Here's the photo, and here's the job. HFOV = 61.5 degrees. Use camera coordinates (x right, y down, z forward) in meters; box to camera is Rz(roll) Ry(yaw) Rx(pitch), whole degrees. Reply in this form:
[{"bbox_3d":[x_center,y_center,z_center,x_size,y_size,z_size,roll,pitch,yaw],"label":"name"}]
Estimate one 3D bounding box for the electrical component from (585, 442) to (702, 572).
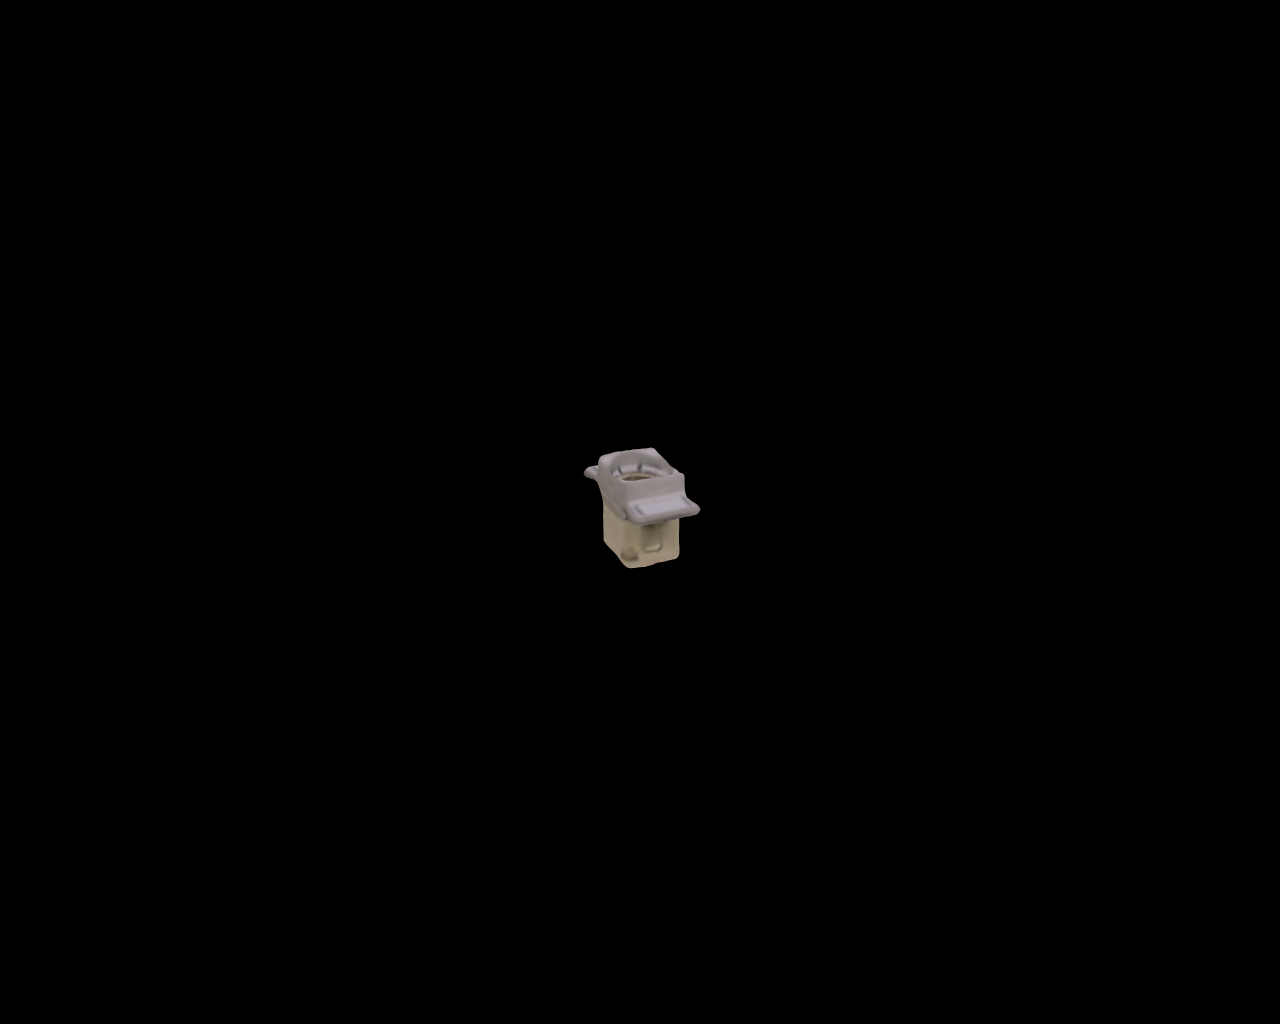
[{"bbox_3d":[0.001,-0.003,0.650,0.042,0.063,0.081,-11,29,-21],"label":"electrical component"}]
